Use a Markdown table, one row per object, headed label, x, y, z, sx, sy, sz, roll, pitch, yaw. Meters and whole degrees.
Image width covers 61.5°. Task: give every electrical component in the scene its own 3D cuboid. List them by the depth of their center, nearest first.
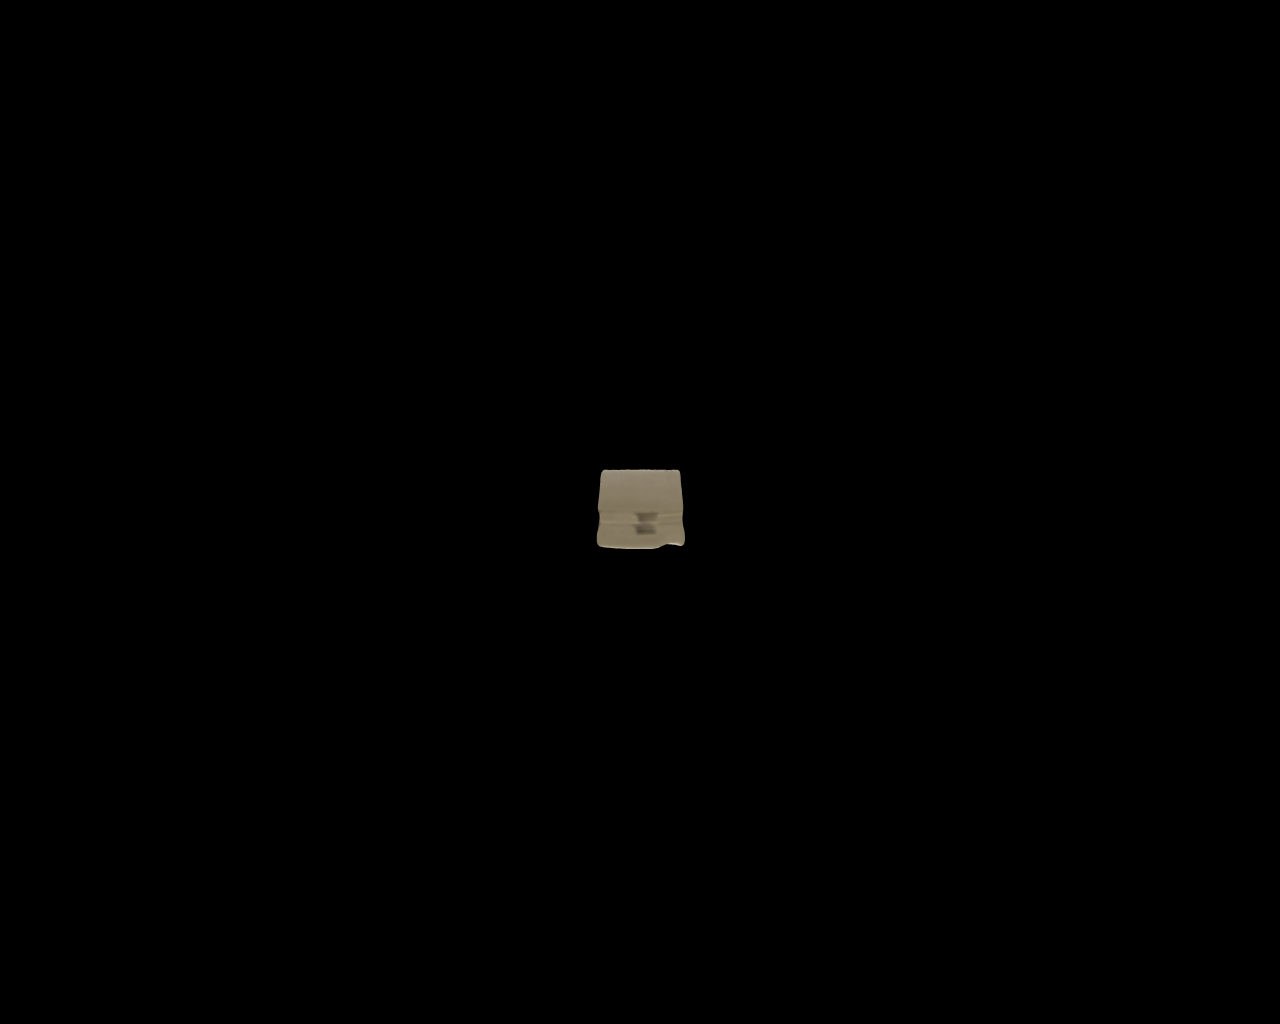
| label | x | y | z | sx | sy | sz | roll | pitch | yaw |
| --- | --- | --- | --- | --- | --- | --- | --- | --- | --- |
| electrical component | 0.001 | -0.003 | 0.650 | 0.055 | 0.047 | 0.055 | 0 | 2 | 0 |
